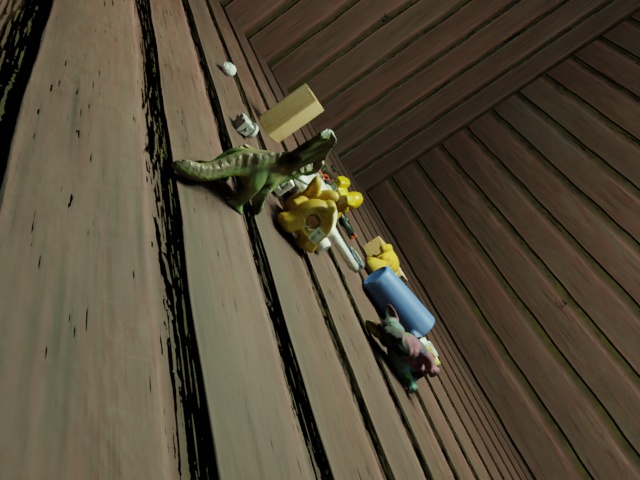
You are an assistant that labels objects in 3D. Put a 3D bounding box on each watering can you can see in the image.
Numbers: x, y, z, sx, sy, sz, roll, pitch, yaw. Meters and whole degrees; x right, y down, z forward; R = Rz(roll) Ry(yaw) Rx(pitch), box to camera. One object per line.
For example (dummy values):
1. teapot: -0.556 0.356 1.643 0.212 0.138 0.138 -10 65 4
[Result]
1. watering can: 0.005 -0.075 1.487 0.341 0.104 0.229 57 7 -32

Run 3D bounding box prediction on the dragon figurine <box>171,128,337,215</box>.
1. dragon figurine: -0.087 -0.153 0.963 0.123 0.242 0.410 62 9 5
